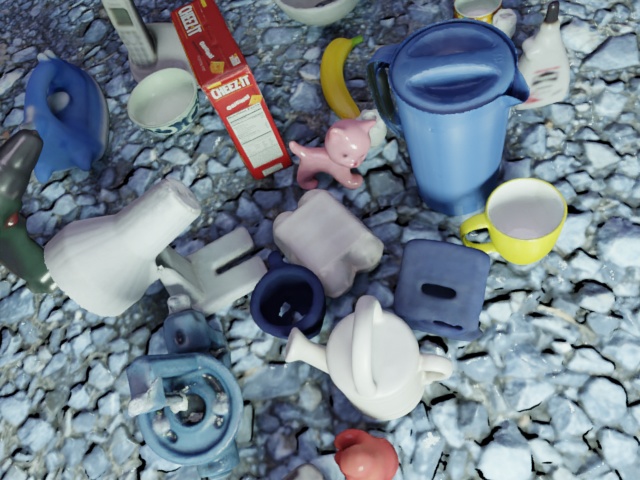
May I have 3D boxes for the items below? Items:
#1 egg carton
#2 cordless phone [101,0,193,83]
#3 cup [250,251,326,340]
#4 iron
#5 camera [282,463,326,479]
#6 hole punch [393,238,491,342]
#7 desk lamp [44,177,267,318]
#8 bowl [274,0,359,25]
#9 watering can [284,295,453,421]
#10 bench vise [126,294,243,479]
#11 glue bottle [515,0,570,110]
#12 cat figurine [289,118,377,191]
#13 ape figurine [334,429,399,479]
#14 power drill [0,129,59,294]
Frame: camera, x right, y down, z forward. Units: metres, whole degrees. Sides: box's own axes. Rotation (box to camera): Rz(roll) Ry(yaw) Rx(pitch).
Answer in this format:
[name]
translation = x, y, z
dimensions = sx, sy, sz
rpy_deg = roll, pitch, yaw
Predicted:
[egg carton]
translation = 0.007, 0.003, 0.762
dimensions = 0.107, 0.069, 0.150
rpy_deg = -41, 61, -9
[cordless phone]
translation = -0.272, -0.340, 0.945
dimensions = 0.147, 0.185, 0.094
rpy_deg = 4, 64, 16
[cup]
translation = -0.035, 0.078, 0.718
dimensions = 0.091, 0.095, 0.117
rpy_deg = -22, 60, 2
[iron]
translation = -0.438, -0.231, 0.954
dimensions = 0.118, 0.142, 0.258
rpy_deg = -14, 60, 7
[camera]
translation = -0.021, 0.325, 0.582
dimensions = 0.137, 0.101, 0.143
rpy_deg = -38, 61, -7
[hole punch]
translation = 0.147, 0.060, 0.685
dimensions = 0.108, 0.091, 0.101
rpy_deg = 10, 66, 19
[desk lamp]
translation = -0.198, 0.018, 0.722
dimensions = 0.203, 0.214, 0.117
rpy_deg = -30, 60, -3
[bowl]
translation = 0.005, -0.426, 0.986
dimensions = 0.167, 0.075, 0.167
rpy_deg = -6, 62, 11
[watering can]
translation = 0.049, 0.127, 0.614
dimensions = 0.172, 0.194, 0.101
rpy_deg = -17, 60, 5
[bench vise]
translation = -0.167, 0.153, 0.639
dimensions = 0.121, 0.220, 0.207
rpy_deg = -34, 60, -5
[glue bottle]
translation = 0.298, -0.246, 0.761
dimensions = 0.078, 0.173, 0.037
rpy_deg = -15, 60, 6
[cat figurine]
translation = 0.019, -0.127, 0.800
dimensions = 0.127, 0.118, 0.067
rpy_deg = -3, 62, 13
[ape figurine]
translation = 0.045, 0.239, 0.615
dimensions = 0.076, 0.092, 0.078
rpy_deg = -9, 61, 10
[power drill]
translation = -0.421, -0.017, 0.798
dimensions = 0.075, 0.209, 0.230
rpy_deg = 30, 74, 26
